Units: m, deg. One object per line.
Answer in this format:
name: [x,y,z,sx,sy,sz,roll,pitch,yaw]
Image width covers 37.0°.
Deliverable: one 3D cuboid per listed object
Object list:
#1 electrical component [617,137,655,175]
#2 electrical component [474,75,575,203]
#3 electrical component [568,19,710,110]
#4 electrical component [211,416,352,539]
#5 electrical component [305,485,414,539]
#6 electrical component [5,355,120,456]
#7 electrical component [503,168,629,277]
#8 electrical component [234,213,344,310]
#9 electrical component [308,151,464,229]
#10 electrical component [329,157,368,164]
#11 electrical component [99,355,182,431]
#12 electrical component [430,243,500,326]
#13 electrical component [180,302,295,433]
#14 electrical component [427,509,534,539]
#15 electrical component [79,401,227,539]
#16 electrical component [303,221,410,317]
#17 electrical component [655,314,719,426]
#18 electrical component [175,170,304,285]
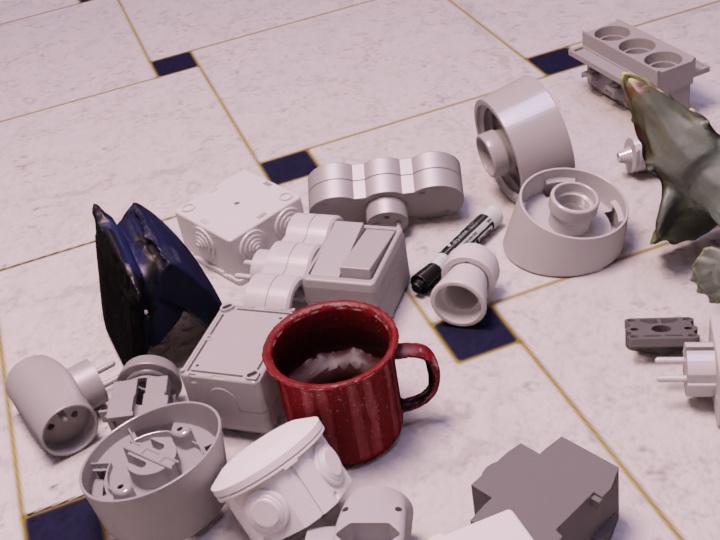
electrical component: [0.272,-0.109,0.969,0.081,0.043,0.043,-11,35,-1]
electrical component: [0.138,-0.111,0.955,0.060,0.108,0.108,-22,37,-7]
electrical component: [0.276,-0.197,1.073,0.079,0.063,0.121,-21,37,-16]
electrical component: [-0.049,0.132,0.678,0.080,0.051,0.080,-32,4,3]
electrical component: [-0.010,0.173,0.647,0.079,0.043,0.077,-3,36,11]
electrical component: [-0.216,0.092,0.809,0.079,0.043,0.077,-28,39,-24]
electrical component: [0.173,-0.038,0.898,0.099,0.064,0.099,2,44,-2]
electrical component: [-0.067,0.002,0.890,0.074,0.052,0.138,5,38,20]
electrical component: [0.023,-0.056,0.952,0.138,0.052,0.073,-6,61,5]
electrical component: [-0.004,-0.086,1.009,0.046,0.040,0.040,0,36,6]
electrical component: [-0.156,0.096,0.789,0.066,0.048,0.055,-7,43,4]
electrical component: [0.084,0.011,0.848,0.045,0.045,0.055,5,37,20]
electrical component: [-0.080,0.069,0.792,0.062,0.061,0.096,4,38,19]
electrical component: [0.078,0.197,0.536,0.056,0.108,0.108,-18,36,-15]
electrical component: [-0.135,0.133,0.715,0.099,0.064,0.099,-6,35,5]
electrical component: [0.000,0.000,0.869,0.062,0.061,0.096,5,38,20]
electrical component: [0.240,0.067,0.729,0.077,0.047,0.065,-1,36,12]
electrical component: [-0.105,-0.041,0.963,0.100,0.048,0.100,-35,43,-29]
